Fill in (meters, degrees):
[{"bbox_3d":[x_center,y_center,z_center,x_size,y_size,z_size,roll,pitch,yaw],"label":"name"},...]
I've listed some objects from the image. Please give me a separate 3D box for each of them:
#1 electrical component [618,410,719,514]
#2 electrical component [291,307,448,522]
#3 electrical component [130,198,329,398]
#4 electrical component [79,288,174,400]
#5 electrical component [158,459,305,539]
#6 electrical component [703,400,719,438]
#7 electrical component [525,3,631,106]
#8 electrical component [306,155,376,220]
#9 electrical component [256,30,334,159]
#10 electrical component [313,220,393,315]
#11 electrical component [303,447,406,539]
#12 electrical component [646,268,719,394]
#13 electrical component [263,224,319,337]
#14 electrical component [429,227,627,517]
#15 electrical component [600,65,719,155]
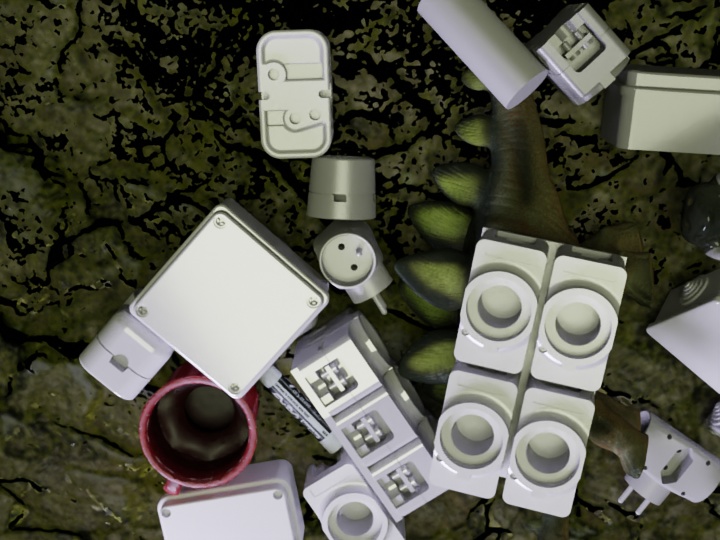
[{"bbox_3d":[0.250,0.170,0.906,0.077,0.043,0.079,34,101,-7],"label":"electrical component"},{"bbox_3d":[0.014,0.112,0.871,0.062,0.089,0.150,-33,100,7],"label":"electrical component"},{"bbox_3d":[-0.096,0.020,0.812,0.109,0.056,0.108,41,100,-8],"label":"electrical component"},{"bbox_3d":[-0.176,0.054,0.857,0.054,0.095,0.059,41,100,-8],"label":"electrical component"},{"bbox_3d":[-0.108,0.213,0.912,0.113,0.057,0.078,-10,102,3],"label":"electrical component"},{"bbox_3d":[0.339,0.137,0.870,0.100,0.100,0.048,37,87,-7],"label":"electrical component"},{"bbox_3d":[0.163,-0.162,0.808,0.050,0.089,0.055,-43,99,9],"label":"electrical component"},{"bbox_3d":[-0.014,-0.066,0.851,0.055,0.055,0.047,2,99,0],"label":"electrical component"},{"bbox_3d":[-0.049,-0.137,0.832,0.054,0.059,0.095,-2,103,1],"label":"electrical component"},{"bbox_3d":[0.000,0.000,0.853,0.043,0.077,0.079,-31,101,7],"label":"electrical component"},{"bbox_3d":[-0.004,0.202,0.909,0.050,0.055,0.089,-32,100,7],"label":"electrical component"},{"bbox_3d":[0.293,0.046,0.852,0.100,0.100,0.048,39,61,-7],"label":"electrical component"},{"bbox_3d":[-0.076,0.012,0.868,0.059,0.053,0.095,-32,100,7],"label":"electrical component"},{"bbox_3d":[0.120,0.074,0.776,0.105,0.060,0.186,12,103,9],"label":"electrical component"},{"bbox_3d":[0.247,-0.123,0.823,0.113,0.078,0.057,3,106,0],"label":"electrical component"}]
